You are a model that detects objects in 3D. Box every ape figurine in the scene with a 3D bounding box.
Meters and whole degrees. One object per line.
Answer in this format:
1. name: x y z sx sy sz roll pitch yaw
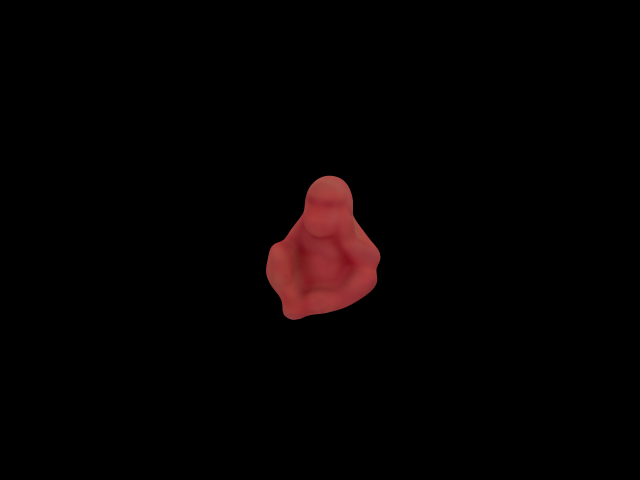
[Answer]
1. ape figurine: 0.004 0.001 0.400 0.077 0.092 0.076 4 14 15
